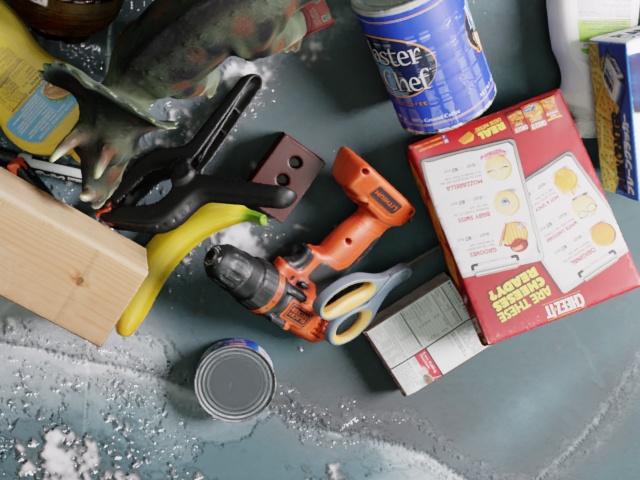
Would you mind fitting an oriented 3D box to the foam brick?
[{"bbox_3d":[-0.039,-0.064,1.084,0.053,0.051,0.078,34,97,-10],"label":"foam brick"}]

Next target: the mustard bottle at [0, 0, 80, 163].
[{"bbox_3d":[-0.279,-0.141,1.047,0.191,0.058,0.096,43,95,-11],"label":"mustard bottle"}]

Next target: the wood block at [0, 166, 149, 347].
[{"bbox_3d":[-0.277,0.006,1.017,0.206,0.090,0.091,31,98,-17],"label":"wood block"}]

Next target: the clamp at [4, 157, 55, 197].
[{"bbox_3d":[-0.310,0.004,1.080,0.120,0.039,0.171,-11,108,-7],"label":"clamp"}]

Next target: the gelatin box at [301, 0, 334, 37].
[{"bbox_3d":[-0.036,-0.241,1.061,0.073,0.030,0.089,-23,101,1],"label":"gelatin box"}]

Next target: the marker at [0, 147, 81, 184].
[{"bbox_3d":[-0.274,-0.073,1.081,0.121,0.020,0.020,13,100,-7],"label":"marker"}]

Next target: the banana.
[{"bbox_3d":[-0.146,0.015,1.088,0.198,0.070,0.037,-40,143,11],"label":"banana"}]

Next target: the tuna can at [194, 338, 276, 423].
[{"bbox_3d":[-0.090,0.148,1.131,0.086,0.034,0.086,-1,101,-4],"label":"tuna can"}]

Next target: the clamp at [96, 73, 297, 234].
[{"bbox_3d":[-0.128,-0.072,1.062,0.210,0.164,0.036,-19,146,16],"label":"clamp"}]

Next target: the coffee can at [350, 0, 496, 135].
[{"bbox_3d":[0.101,-0.187,1.023,0.103,0.103,0.140,-26,124,1],"label":"coffee can"}]

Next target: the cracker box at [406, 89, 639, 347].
[{"bbox_3d":[0.200,-0.021,1.071,0.164,0.072,0.214,-21,82,0],"label":"cracker box"}]

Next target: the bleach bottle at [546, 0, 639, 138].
[{"bbox_3d":[0.268,-0.229,1.071,0.102,0.068,0.251,-1,103,-7],"label":"bleach bottle"}]

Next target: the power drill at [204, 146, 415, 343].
[{"bbox_3d":[-0.007,0.001,1.064,0.188,0.057,0.184,-49,135,5],"label":"power drill"}]

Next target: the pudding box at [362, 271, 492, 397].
[{"bbox_3d":[0.113,0.100,1.134,0.113,0.039,0.090,-33,97,1],"label":"pudding box"}]

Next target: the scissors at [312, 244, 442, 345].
[{"bbox_3d":[0.076,0.051,1.111,0.201,0.016,0.096,-19,136,-31],"label":"scissors"}]
